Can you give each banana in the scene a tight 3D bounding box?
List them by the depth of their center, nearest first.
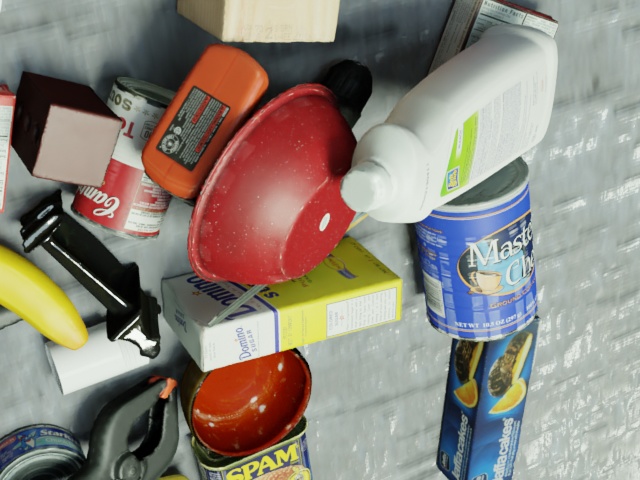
[{"bbox_3d":[-0.255,0.027,0.756,0.197,0.037,0.069,14,85,-25],"label":"banana"}]

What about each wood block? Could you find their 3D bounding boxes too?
[{"bbox_3d":[-0.035,-0.246,0.722,0.090,0.091,0.206,-6,116,-27],"label":"wood block"}]

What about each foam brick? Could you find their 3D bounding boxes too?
[{"bbox_3d":[-0.178,-0.076,0.736,0.051,0.078,0.053,10,109,-34],"label":"foam brick"}]

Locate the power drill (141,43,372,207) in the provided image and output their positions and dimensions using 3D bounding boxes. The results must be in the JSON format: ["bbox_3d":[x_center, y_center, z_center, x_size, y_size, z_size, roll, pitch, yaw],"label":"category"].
[{"bbox_3d":[-0.038,-0.074,0.783,0.184,0.057,0.187,-60,155,0],"label":"power drill"}]

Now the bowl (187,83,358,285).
[{"bbox_3d":[-0.018,-0.026,0.744,0.162,0.055,0.162,-44,156,-27],"label":"bowl"}]

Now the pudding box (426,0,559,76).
[{"bbox_3d":[0.141,-0.147,0.902,0.089,0.039,0.113,11,106,-32],"label":"pudding box"}]

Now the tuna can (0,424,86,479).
[{"bbox_3d":[-0.231,0.196,0.871,0.086,0.034,0.086,-13,120,-23],"label":"tuna can"}]

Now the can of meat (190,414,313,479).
[{"bbox_3d":[-0.058,0.202,0.957,0.102,0.057,0.084,-20,125,-19],"label":"can of meat"}]

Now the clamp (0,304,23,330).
[{"bbox_3d":[-0.299,0.081,0.773,0.209,0.036,0.164,26,91,-33],"label":"clamp"}]

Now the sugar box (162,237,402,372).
[{"bbox_3d":[-0.031,0.048,0.871,0.176,0.093,0.048,-11,118,-25],"label":"sugar box"}]

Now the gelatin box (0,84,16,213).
[{"bbox_3d":[-0.252,-0.063,0.731,0.073,0.030,0.089,0,114,-31],"label":"gelatin box"}]

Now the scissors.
[{"bbox_3d":[-0.005,0.001,0.834,0.096,0.016,0.201,-46,173,39],"label":"scissors"}]

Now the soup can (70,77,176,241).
[{"bbox_3d":[-0.133,-0.059,0.776,0.068,0.069,0.102,13,107,-33],"label":"soup can"}]

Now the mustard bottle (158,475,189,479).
[{"bbox_3d":[-0.130,0.305,0.967,0.096,0.058,0.191,-27,124,-14],"label":"mustard bottle"}]

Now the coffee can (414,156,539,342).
[{"bbox_3d":[0.136,0.003,0.934,0.102,0.103,0.140,-23,123,-18],"label":"coffee can"}]

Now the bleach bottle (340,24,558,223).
[{"bbox_3d":[0.092,-0.082,0.770,0.250,0.068,0.102,-32,130,-50],"label":"bleach bottle"}]

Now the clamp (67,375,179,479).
[{"bbox_3d":[-0.170,0.185,0.859,0.120,0.039,0.171,31,69,-45],"label":"clamp"}]
